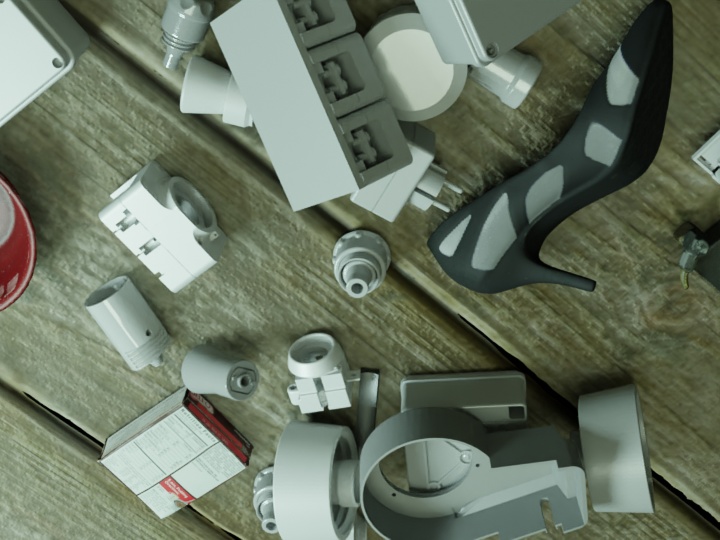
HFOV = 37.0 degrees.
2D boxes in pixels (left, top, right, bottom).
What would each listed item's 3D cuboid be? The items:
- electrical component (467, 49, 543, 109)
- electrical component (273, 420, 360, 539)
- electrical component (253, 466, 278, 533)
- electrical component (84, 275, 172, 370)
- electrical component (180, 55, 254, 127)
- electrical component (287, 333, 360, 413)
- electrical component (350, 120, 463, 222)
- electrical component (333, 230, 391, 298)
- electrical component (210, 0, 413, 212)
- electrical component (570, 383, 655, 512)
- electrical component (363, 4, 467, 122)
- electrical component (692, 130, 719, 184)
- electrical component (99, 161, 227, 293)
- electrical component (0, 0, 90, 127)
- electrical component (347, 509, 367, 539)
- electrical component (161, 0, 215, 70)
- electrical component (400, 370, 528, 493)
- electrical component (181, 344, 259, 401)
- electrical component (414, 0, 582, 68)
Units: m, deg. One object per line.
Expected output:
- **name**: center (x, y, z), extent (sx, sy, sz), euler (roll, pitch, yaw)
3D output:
- **electrical component**: center (0.106, -0.147, 0.795), extent (0.046, 0.040, 0.040), euler (29, 116, -5)
- **electrical component**: center (-0.030, 0.185, 0.939), extent (0.060, 0.108, 0.108), euler (-1, 118, 15)
- **electrical component**: center (-0.077, 0.215, 0.989), extent (0.048, 0.062, 0.048), euler (2, 118, 4)
- **electrical component**: center (-0.194, 0.049, 0.921), extent (0.043, 0.043, 0.081), euler (-24, 113, 16)
- **electrical component**: center (-0.104, -0.135, 0.815), extent (0.055, 0.045, 0.045), euler (14, 118, -3)
- **electrical component**: center (-0.034, 0.088, 0.928), extent (0.066, 0.048, 0.055), euler (-10, 125, 9)
- **electrical component**: center (0.042, -0.071, 0.836), extent (0.077, 0.047, 0.065), euler (27, 117, -10)
- **electrical component**: center (0.000, 0.000, 0.868), extent (0.048, 0.062, 0.048), euler (2, 118, 4)
- **electrical component**: center (-0.032, -0.128, 0.765), extent (0.089, 0.062, 0.150), euler (-13, 104, 55)
- **electrical component**: center (0.211, 0.153, 0.911), extent (0.060, 0.108, 0.108), euler (-9, 117, 16)
- **electrical component**: center (0.038, -0.154, 0.789), extent (0.080, 0.051, 0.080), euler (2, 118, 4)
- **electrical component**: center (0.320, -0.097, 0.791), extent (0.079, 0.063, 0.121), euler (37, 115, -14)
- **electrical component**: center (-0.154, -0.037, 0.867), extent (0.056, 0.050, 0.089), euler (-35, 110, 20)
- **electrical component**: center (-0.271, -0.160, 0.807), extent (0.113, 0.057, 0.078), euler (-33, 111, 20)
- **electrical component**: center (-0.023, 0.261, 1.016), extent (0.056, 0.050, 0.089), euler (2, 118, 4)
- **electrical component**: center (-0.132, -0.178, 0.800), extent (0.035, 0.035, 0.061), euler (23, 120, -8)
- **electrical component**: center (0.093, 0.148, 0.943), extent (0.109, 0.056, 0.108), euler (-3, 118, 6)
- **electrical component**: center (-0.117, 0.089, 0.918), extent (0.065, 0.044, 0.044), euler (8, 129, 48)
- **electrical component**: center (0.088, -0.210, 0.726), extent (0.109, 0.056, 0.108), euler (-36, 115, -18)
